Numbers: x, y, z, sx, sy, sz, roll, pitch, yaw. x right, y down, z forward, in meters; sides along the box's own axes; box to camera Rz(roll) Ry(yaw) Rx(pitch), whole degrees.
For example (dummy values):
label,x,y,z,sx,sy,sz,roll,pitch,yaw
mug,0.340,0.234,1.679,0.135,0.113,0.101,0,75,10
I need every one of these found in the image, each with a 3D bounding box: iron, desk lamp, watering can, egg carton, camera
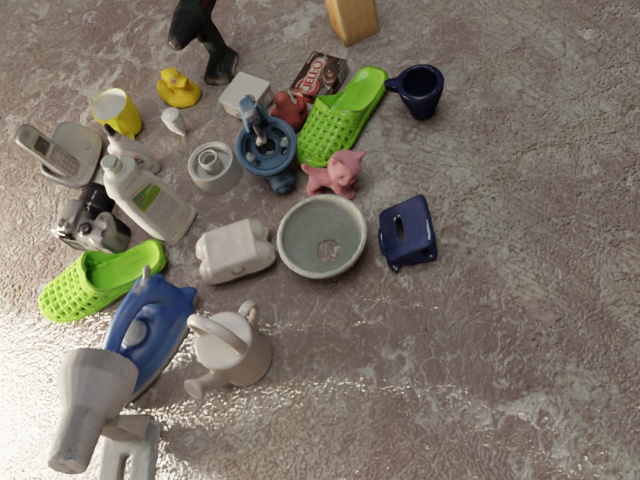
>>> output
label,x,y,z,sx,sy,sz,roll,pitch,yaw
iron,-0.330,0.171,1.010,0.118,0.142,0.258,17,69,21
desk lamp,-0.340,0.295,0.909,0.117,0.214,0.203,-7,63,11
watering can,-0.155,0.176,0.935,0.100,0.194,0.173,1,64,14
egg carton,-0.160,0.023,1.084,0.150,0.069,0.107,-20,61,3
camera,-0.465,-0.050,1.177,0.143,0.101,0.137,9,66,18

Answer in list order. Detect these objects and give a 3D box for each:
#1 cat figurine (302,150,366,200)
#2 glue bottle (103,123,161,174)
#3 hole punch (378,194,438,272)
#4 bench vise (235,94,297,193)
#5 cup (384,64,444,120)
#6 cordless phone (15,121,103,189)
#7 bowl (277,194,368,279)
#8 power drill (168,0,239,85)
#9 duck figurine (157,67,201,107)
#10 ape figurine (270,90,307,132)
label,x,y,z,sx,sy,sz,roll,pitch,yaw
cat figurine,0.027,-0.132,1.090,0.127,0.118,0.067,1,64,14
glue bottle,-0.401,-0.185,1.187,0.078,0.173,0.037,-35,61,-5
hole punch,0.153,-0.013,1.015,0.101,0.091,0.108,-12,62,8
bench vise,-0.130,-0.214,1.110,0.121,0.220,0.207,-39,62,-7
cup,0.189,-0.287,1.141,0.117,0.095,0.092,6,66,17
cordless phone,-0.563,-0.210,1.232,0.094,0.185,0.147,0,64,14
bowl,0.010,0.004,1.050,0.167,0.075,0.167,-5,63,11
power drill,-0.255,-0.447,1.264,0.075,0.209,0.229,0,64,14
duck figurine,-0.333,-0.357,1.308,0.104,0.086,0.077,14,68,20
ape figurine,-0.069,-0.277,1.200,0.077,0.092,0.076,-6,63,11
